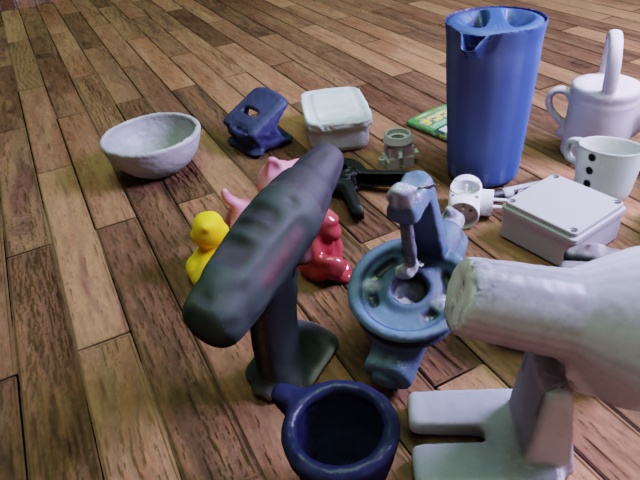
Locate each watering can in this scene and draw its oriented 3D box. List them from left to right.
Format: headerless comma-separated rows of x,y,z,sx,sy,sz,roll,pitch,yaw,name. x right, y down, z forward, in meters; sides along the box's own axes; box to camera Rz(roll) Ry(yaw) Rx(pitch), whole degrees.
0.439,-0.219,0.867,0.173,0.194,0.101,-4,36,2,watering can

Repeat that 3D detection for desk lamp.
0.173,0.101,0.442,0.203,0.214,0.118,-3,36,4,desk lamp

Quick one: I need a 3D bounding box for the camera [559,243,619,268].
0.250,0.058,0.588,0.136,0.101,0.143,10,38,21,camera

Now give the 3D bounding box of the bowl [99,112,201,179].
-0.279,-0.151,0.973,0.167,0.075,0.167,-4,36,3,bowl

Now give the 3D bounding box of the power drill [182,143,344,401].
-0.035,0.042,0.556,0.075,0.209,0.230,14,40,25,power drill

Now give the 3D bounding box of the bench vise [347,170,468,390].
0.092,0.010,0.574,0.121,0.220,0.207,2,36,11,bench vise

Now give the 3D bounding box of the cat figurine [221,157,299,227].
-0.075,-0.063,0.786,0.128,0.118,0.067,-17,37,-15,cat figurine

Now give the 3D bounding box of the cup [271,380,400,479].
0.008,0.172,0.468,0.117,0.095,0.092,23,44,33,cup

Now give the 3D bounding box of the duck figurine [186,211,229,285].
-0.136,0.007,0.724,0.077,0.086,0.104,-8,36,-3,duck figurine

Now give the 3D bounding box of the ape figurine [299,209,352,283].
0.006,0.003,0.706,0.076,0.092,0.078,7,37,17,ape figurine

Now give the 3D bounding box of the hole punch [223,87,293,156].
-0.113,-0.213,1.022,0.101,0.091,0.108,-29,42,-29,hole punch
